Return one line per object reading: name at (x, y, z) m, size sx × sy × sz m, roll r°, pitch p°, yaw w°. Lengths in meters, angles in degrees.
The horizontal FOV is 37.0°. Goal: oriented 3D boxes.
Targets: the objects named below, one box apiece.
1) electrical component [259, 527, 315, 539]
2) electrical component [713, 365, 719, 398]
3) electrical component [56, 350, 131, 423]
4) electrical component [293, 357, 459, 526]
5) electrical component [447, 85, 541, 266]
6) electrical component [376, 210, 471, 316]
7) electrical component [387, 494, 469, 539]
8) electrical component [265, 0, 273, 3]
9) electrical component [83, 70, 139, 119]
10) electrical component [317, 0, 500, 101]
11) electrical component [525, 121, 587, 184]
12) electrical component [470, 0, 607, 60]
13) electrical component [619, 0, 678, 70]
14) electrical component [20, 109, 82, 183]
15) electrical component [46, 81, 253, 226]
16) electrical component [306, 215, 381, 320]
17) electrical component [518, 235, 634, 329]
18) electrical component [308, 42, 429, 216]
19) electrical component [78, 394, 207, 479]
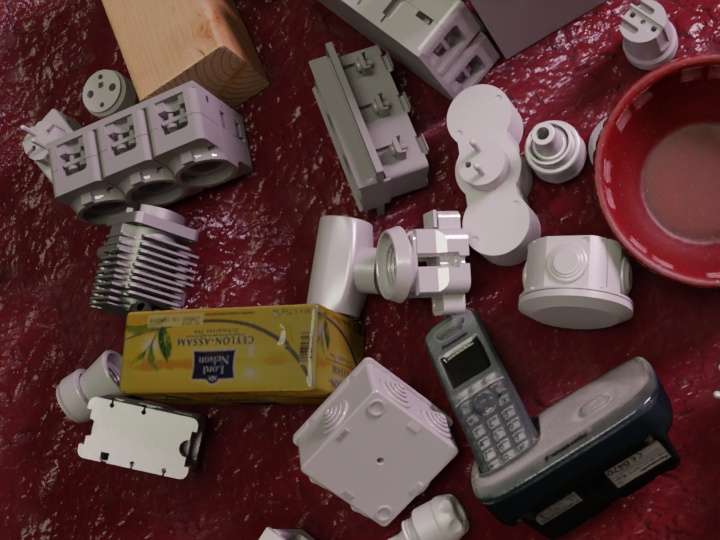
electrical component at (-0.025, 0.270, 0.790) m, size 0.150 × 0.062 × 0.089 m, roll 33°, pitch 92°, yaw 26°
electrical component at (0.274, 0.080, 0.713) m, size 0.074 × 0.052 × 0.138 m, roll 10°, pitch 81°, yaw 25°
electrical component at (-0.227, 0.101, 0.928) m, size 0.055 × 0.045 × 0.045 m, roll -32°, pitch 67°, yaw 13°
electrical component at (0.012, 0.128, 0.787) m, size 0.099 × 0.100 × 0.048 m, roll -48°, pitch 19°, yaw 12°
electrical component at (0.097, -0.077, 0.816) m, size 0.052 × 0.074 × 0.138 m, roll -13°, pitch 73°, yaw 20°
electrical component at (0.046, -0.005, 0.809) m, size 0.057 × 0.058 × 0.078 m, roll -2°, pitch 85°, yaw -16°
electrical component at (0.048, 0.191, 0.794) m, size 0.061 × 0.035 × 0.035 m, roll -31°, pitch 67°, yaw 16°
electrical component at (-0.083, -0.275, 0.940) m, size 0.081 × 0.064 × 0.042 m, roll -47°, pitch 56°, yaw 53°
electrical component at (-0.219, -0.153, 0.981) m, size 0.045 × 0.055 × 0.045 m, roll -6°, pitch 75°, yaw 22°
electrical component at (0.019, -0.222, 0.867) m, size 0.186 × 0.105 × 0.060 m, roll 42°, pitch 95°, yaw 26°
electrical component at (0.144, -0.092, 0.805) m, size 0.043 × 0.062 × 0.043 m, roll -6°, pitch 75°, yaw 22°
electrical component at (0.117, -0.241, 0.783) m, size 0.105 × 0.186 × 0.060 m, roll -29°, pitch 68°, yaw 13°
electrical component at (0.215, -0.176, 0.805) m, size 0.040 × 0.046 × 0.040 m, roll -6°, pitch 75°, yaw 22°
electrical component at (-0.281, -0.113, 0.985) m, size 0.047 × 0.077 × 0.065 m, roll -47°, pitch 65°, yaw 7°
electrical component at (-0.180, -0.094, 0.930) m, size 0.150 × 0.089 × 0.061 m, roll -19°, pitch 71°, yaw 18°
electrical component at (0.000, 0.000, 0.855) m, size 0.079 × 0.044 × 0.077 m, roll 4°, pitch 79°, yaw 24°
electrical component at (0.155, 0.010, 0.768) m, size 0.080 × 0.080 × 0.051 m, roll -1°, pitch 72°, yaw 23°
electrical component at (0.009, -0.117, 0.868) m, size 0.063 × 0.078 × 0.121 m, roll -19°, pitch 69°, yaw -6°
electrical component at (-0.176, 0.135, 0.882) m, size 0.089 × 0.055 × 0.050 m, roll 12°, pitch 86°, yaw 1°
